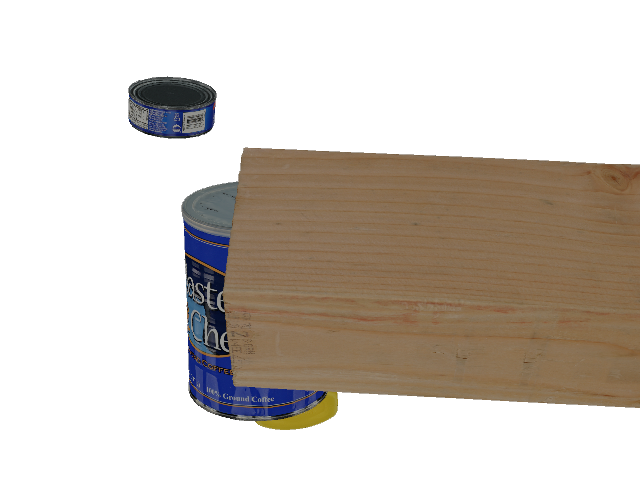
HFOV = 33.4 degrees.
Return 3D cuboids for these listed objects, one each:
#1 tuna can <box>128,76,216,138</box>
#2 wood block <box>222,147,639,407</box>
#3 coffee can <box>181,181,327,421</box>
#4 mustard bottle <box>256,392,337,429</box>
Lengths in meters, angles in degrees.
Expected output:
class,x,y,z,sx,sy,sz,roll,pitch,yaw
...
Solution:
class,x,y,z,sx,sy,sz,roll,pitch,yaw
tuna can,-0.145,-0.130,1.046,0.086,0.034,0.086,5,27,-3
wood block,0.061,0.019,0.528,0.206,0.091,0.090,3,-37,2
coffee can,-0.044,0.040,0.747,0.103,0.140,0.103,1,21,0
mustard bottle,-0.043,0.142,1.256,0.096,0.058,0.192,-8,30,-8
